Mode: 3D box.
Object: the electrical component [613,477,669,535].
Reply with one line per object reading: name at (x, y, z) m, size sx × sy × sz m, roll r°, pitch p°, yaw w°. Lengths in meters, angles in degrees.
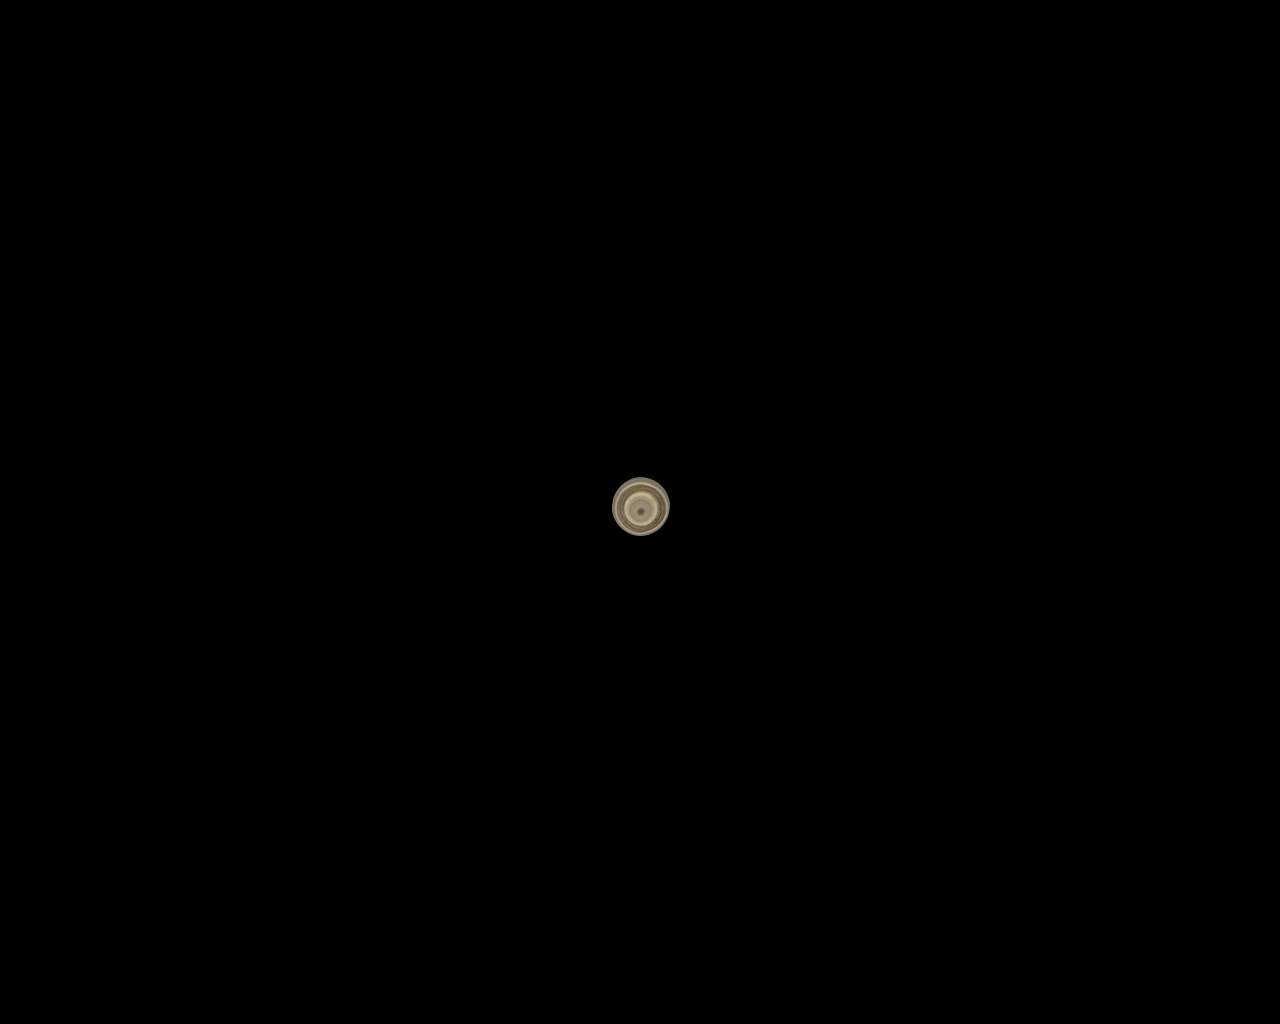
electrical component at (0.001, -0.003, 0.650) m, size 0.035 × 0.035 × 0.061 m, roll 0°, pitch 4°, yaw 0°
